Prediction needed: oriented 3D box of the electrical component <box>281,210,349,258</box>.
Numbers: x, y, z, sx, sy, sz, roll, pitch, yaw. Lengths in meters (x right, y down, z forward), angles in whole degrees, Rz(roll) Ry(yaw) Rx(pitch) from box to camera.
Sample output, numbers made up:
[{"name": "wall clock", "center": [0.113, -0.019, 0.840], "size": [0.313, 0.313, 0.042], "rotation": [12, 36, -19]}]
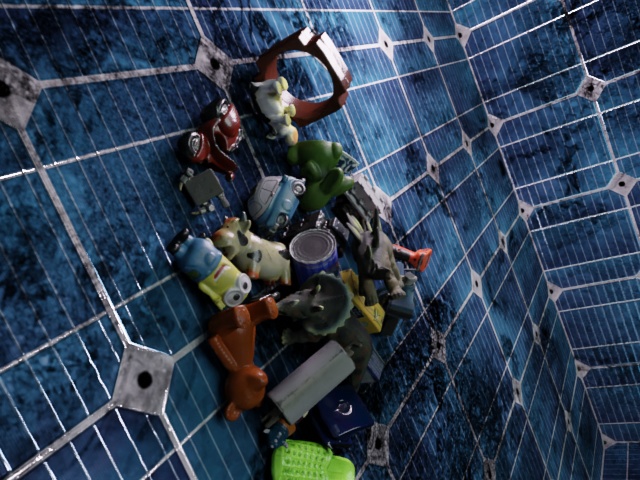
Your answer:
[{"name": "electrical component", "center": [-0.003, -0.004, 1.251], "size": [0.114, 0.134, 0.058], "rotation": [48, 40, -33]}]

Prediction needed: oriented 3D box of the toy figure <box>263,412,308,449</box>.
[{"name": "toy figure", "center": [-0.066, 0.356, 1.081], "size": [0.154, 0.064, 0.057], "rotation": [-53, 156, -44]}]

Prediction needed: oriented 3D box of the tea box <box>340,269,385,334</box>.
[{"name": "tea box", "center": [0.075, 0.158, 1.322], "size": [0.169, 0.098, 0.068], "rotation": [51, 40, -26]}]

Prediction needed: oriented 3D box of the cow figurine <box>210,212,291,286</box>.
[{"name": "cow figurine", "center": [-0.140, 0.021, 1.097], "size": [0.194, 0.086, 0.127], "rotation": [20, 67, -46]}]

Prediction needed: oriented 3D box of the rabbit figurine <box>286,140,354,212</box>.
[{"name": "rabbit figurine", "center": [0.004, -0.151, 1.330], "size": [0.121, 0.159, 0.170], "rotation": [18, 77, -60]}]

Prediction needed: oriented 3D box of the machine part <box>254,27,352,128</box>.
[{"name": "machine part", "center": [-0.040, -0.391, 1.301], "size": [0.201, 0.201, 0.087], "rotation": [54, 37, -25]}]

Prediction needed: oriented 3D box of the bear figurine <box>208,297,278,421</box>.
[{"name": "bear figurine", "center": [-0.135, 0.219, 0.986], "size": [0.120, 0.132, 0.196], "rotation": [-3, 73, -54]}]

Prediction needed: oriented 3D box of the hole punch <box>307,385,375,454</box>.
[{"name": "hole punch", "center": [0.040, 0.375, 1.151], "size": [0.115, 0.092, 0.142], "rotation": [25, 26, -51]}]

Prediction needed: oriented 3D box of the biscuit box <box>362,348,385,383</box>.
[{"name": "biscuit box", "center": [0.081, 0.263, 1.319], "size": [0.202, 0.059, 0.063], "rotation": [56, 39, -24]}]

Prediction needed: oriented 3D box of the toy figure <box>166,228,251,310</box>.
[{"name": "toy figure", "center": [-0.203, 0.053, 0.998], "size": [0.180, 0.082, 0.089], "rotation": [44, 1, -23]}]

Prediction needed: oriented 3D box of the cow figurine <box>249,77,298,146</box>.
[{"name": "cow figurine", "center": [-0.111, -0.297, 1.275], "size": [0.068, 0.098, 0.167], "rotation": [-67, 148, -50]}]

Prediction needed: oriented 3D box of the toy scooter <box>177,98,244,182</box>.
[{"name": "toy scooter", "center": [-0.206, -0.198, 1.105], "size": [0.135, 0.075, 0.184], "rotation": [50, 44, -28]}]

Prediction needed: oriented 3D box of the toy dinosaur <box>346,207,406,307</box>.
[{"name": "toy dinosaur", "center": [0.121, 0.027, 1.216], "size": [0.471, 0.105, 0.198], "rotation": [-92, 169, -86]}]

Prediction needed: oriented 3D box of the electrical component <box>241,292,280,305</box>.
[{"name": "electrical component", "center": [-0.126, 0.128, 1.086], "size": [0.094, 0.063, 0.021], "rotation": [-21, 93, -54]}]

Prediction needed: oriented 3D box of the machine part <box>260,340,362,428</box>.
[{"name": "machine part", "center": [-0.017, 0.274, 1.044], "size": [0.243, 0.079, 0.079], "rotation": [-38, 111, -18]}]

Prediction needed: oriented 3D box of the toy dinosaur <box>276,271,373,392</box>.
[{"name": "toy dinosaur", "center": [0.041, 0.213, 1.171], "size": [0.404, 0.192, 0.131], "rotation": [48, 44, -30]}]

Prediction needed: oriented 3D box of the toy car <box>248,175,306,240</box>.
[{"name": "toy car", "center": [-0.107, -0.083, 1.183], "size": [0.103, 0.109, 0.161], "rotation": [34, 59, -13]}]

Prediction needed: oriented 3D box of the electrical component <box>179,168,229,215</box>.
[{"name": "electrical component", "center": [-0.229, -0.095, 1.038], "size": [0.078, 0.045, 0.102], "rotation": [-25, 106, -10]}]

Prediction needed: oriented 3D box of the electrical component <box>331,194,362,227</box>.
[{"name": "electrical component", "center": [0.088, -0.070, 1.477], "size": [0.119, 0.048, 0.075], "rotation": [50, 41, -30]}]

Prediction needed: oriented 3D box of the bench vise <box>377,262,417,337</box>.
[{"name": "bench vise", "center": [0.207, 0.136, 1.453], "size": [0.241, 0.129, 0.223], "rotation": [-75, 169, -52]}]
